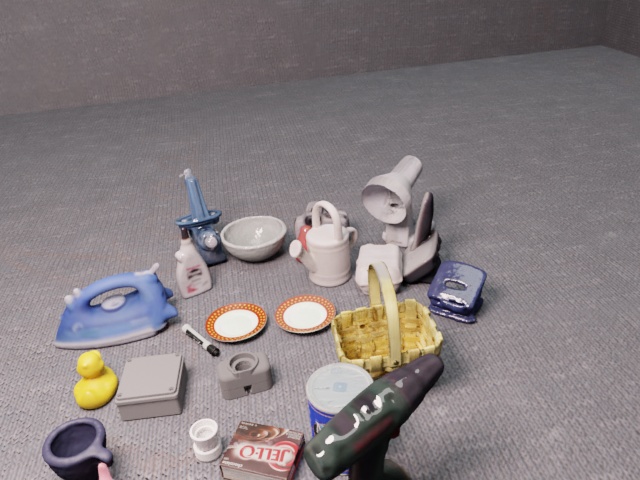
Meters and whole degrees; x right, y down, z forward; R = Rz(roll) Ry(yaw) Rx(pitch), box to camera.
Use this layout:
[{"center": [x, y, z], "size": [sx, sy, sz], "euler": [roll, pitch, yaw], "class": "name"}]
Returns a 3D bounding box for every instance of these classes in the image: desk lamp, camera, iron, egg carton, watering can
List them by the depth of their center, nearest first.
[{"center": [-0.437, 0.135, 1.197], "size": [0.259, 0.142, 0.118], "euler": [-14, 32, -17], "class": "iron"}, {"center": [0.013, 0.005, 1.307], "size": [0.100, 0.194, 0.173], "euler": [14, 35, 29], "class": "watering can"}, {"center": [0.136, 0.064, 1.315], "size": [0.107, 0.069, 0.150], "euler": [-1, 30, 6], "class": "egg carton"}, {"center": [0.199, -0.091, 1.428], "size": [0.117, 0.214, 0.204], "euler": [16, 36, 31], "class": "desk lamp"}, {"center": [0.009, -0.058, 1.510], "size": [0.143, 0.101, 0.137], "euler": [-1, 30, 7], "class": "camera"}]

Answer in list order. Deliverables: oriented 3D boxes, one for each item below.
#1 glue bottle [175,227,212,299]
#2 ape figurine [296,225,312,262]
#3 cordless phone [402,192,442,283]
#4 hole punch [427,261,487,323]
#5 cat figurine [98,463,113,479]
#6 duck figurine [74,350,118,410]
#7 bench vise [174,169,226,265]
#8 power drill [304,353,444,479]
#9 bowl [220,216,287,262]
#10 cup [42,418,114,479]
[{"center": [-0.295, 0.047, 1.297], "size": [0.078, 0.173, 0.037], "euler": [-24, 35, -30], "class": "glue bottle"}, {"center": [-0.029, 0.007, 1.411], "size": [0.076, 0.092, 0.077], "euler": [-7, 30, -4], "class": "ape figurine"}, {"center": [0.231, -0.005, 1.305], "size": [0.094, 0.185, 0.147], "euler": [2, 31, 11], "class": "cordless phone"}, {"center": [0.287, 0.107, 1.199], "size": [0.108, 0.091, 0.101], "euler": [15, 35, 30], "class": "hole punch"}, {"center": [-0.295, 0.370, 0.795], "size": [0.067, 0.118, 0.127], "euler": [-14, 31, -15], "class": "cat figurine"}, {"center": [-0.419, 0.249, 1.052], "size": [0.077, 0.086, 0.104], "euler": [-8, 30, -5], "class": "duck figurine"}, {"center": [-0.288, -0.060, 1.435], "size": [0.122, 0.220, 0.206], "euler": [-27, 37, -33], "class": "bench vise"}, {"center": [0.084, 0.284, 0.804], "size": [0.230, 0.209, 0.075], "euler": [-24, 35, -30], "class": "power drill"}, {"center": [-0.164, 0.007, 1.447], "size": [0.167, 0.075, 0.167], "euler": [-3, 30, 2], "class": "bowl"}, {"center": [-0.355, 0.340, 0.878], "size": [0.117, 0.095, 0.092], "euler": [10, 33, 23], "class": "cup"}]
